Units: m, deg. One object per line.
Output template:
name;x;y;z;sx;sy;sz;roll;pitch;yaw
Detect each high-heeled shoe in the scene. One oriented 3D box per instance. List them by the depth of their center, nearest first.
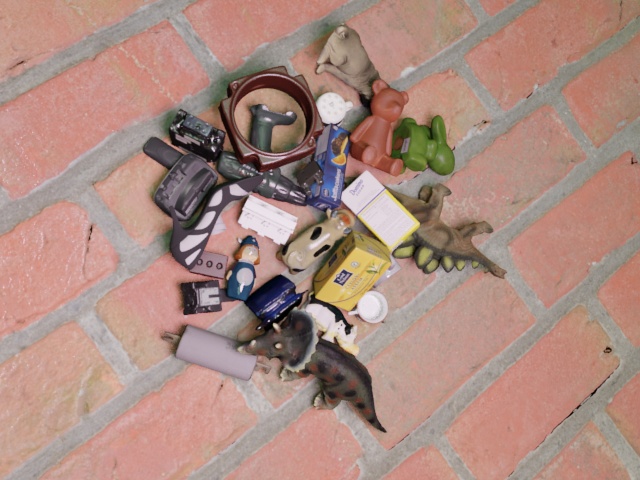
high-heeled shoe;-0.212;-0.042;1.160;0.249;0.086;0.145;-24;107;-20

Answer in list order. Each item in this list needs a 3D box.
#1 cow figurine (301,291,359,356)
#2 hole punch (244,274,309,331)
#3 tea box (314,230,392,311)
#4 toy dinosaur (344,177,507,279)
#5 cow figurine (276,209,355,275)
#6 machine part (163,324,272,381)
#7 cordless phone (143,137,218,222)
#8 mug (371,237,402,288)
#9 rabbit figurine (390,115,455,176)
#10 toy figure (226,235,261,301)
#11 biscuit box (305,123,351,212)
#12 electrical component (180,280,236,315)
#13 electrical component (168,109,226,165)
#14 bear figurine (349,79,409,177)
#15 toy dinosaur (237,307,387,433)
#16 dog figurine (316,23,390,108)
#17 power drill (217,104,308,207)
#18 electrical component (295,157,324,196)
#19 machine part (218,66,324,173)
cow figurine;0.030;0.193;1.232;0.167;0.068;0.098;34;71;-6
hole punch;-0.104;0.133;1.190;0.142;0.115;0.092;-35;82;-14
tea box;0.070;0.070;1.194;0.098;0.169;0.068;22;35;-20
toy dinosaur;0.241;-0.042;1.289;0.471;0.105;0.198;38;81;6
cow figurine;-0.003;-0.004;1.219;0.195;0.127;0.085;-38;94;-12
machine part;-0.222;0.244;1.164;0.243;0.079;0.079;21;79;-7
cordless phone;-0.338;-0.142;1.203;0.184;0.088;0.146;33;78;6
mug;0.130;0.046;1.255;0.081;0.109;0.107;-35;79;-18
rabbit figurine;0.259;-0.221;1.329;0.170;0.121;0.159;17;72;-28
toy figure;-0.167;0.060;1.208;0.064;0.058;0.154;33;63;-47
biscuit box;0.021;-0.168;1.253;0.063;0.059;0.202;21;66;-29
electrical component;-0.245;0.124;1.187;0.119;0.048;0.074;-5;85;-53
electrical component;-0.271;-0.228;1.190;0.115;0.134;0.058;25;76;-9
bear figurine;0.152;-0.262;1.246;0.120;0.132;0.195;22;100;-32
toy dinosaur;0.027;0.280;1.145;0.405;0.192;0.131;32;60;-8
dog figurine;0.100;-0.409;1.278;0.190;0.172;0.121;34;88;2
power drill;-0.112;-0.199;1.255;0.232;0.086;0.207;14;87;-10
electrical component;-0.025;-0.145;1.209;0.063;0.021;0.094;-38;51;15
machine part;-0.106;-0.264;1.179;0.201;0.087;0.201;-21;90;-12
